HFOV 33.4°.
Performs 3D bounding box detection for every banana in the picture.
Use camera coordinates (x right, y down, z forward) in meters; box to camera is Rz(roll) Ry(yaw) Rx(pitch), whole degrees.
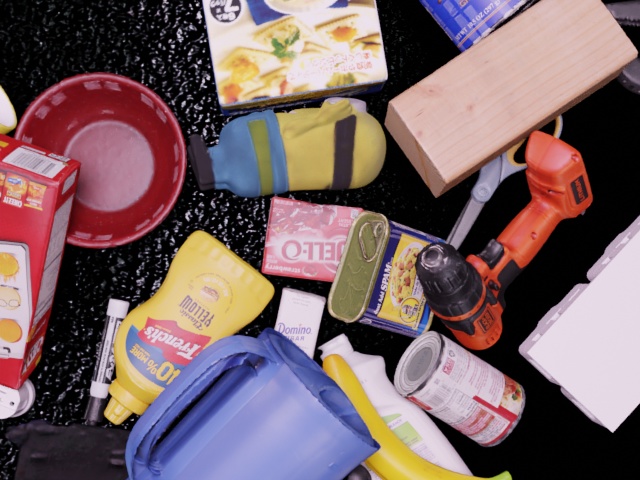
[{"bbox_3d":[0.070,0.182,0.945,0.198,0.037,0.069,35,65,3],"label":"banana"}]

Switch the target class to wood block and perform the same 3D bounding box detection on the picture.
[{"bbox_3d":[0.170,-0.137,0.973,0.206,0.091,0.090,-34,84,-3],"label":"wood block"}]

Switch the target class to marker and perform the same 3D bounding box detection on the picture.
[{"bbox_3d":[-0.203,0.116,1.010,0.020,0.020,0.121,12,88,0],"label":"marker"}]

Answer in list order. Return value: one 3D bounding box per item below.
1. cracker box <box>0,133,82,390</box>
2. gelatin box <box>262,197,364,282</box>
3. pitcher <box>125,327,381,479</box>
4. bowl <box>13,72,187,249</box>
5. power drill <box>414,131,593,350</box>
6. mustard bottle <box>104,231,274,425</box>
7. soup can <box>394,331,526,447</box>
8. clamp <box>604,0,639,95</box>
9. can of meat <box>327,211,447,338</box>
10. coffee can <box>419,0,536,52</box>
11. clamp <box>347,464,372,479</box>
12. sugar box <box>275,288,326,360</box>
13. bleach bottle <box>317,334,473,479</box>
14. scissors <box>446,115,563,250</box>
[{"bbox_3d":[-0.315,0.007,0.948,0.164,0.072,0.214,18,114,2],"label":"cracker box"},{"bbox_3d":[-0.006,0.001,1.011,0.089,0.030,0.073,8,88,0],"label":"gelatin box"},{"bbox_3d":[-0.085,0.191,0.859,0.243,0.145,0.149,-44,84,3],"label":"pitcher"},{"bbox_3d":[-0.202,-0.072,0.998,0.162,0.055,0.162,0,88,-1],"label":"bowl"},{"bbox_3d":[0.162,-0.003,0.950,0.057,0.184,0.187,35,82,30],"label":"power drill"},{"bbox_3d":[-0.135,0.091,0.992,0.096,0.058,0.191,38,88,-5],"label":"mustard bottle"},{"bbox_3d":[0.127,0.136,0.974,0.102,0.069,0.068,33,88,-19],"label":"soup can"},{"bbox_3d":[0.354,-0.176,1.018,0.210,0.036,0.164,34,87,1],"label":"clamp"},{"bbox_3d":[0.066,0.034,0.982,0.083,0.058,0.102,18,88,-32],"label":"can of meat"},{"bbox_3d":[0.129,-0.255,0.985,0.103,0.103,0.140,-39,89,-2],"label":"coffee can"},{"bbox_3d":[0.038,0.277,0.972,0.171,0.120,0.039,52,49,-2],"label":"clamp"},{"bbox_3d":[-0.033,0.133,0.974,0.048,0.093,0.176,15,88,-1],"label":"sugar box"},{"bbox_3d":[0.079,0.198,0.990,0.102,0.068,0.251,-30,86,-4],"label":"bleach bottle"},{"bbox_3d":[0.146,-0.065,1.022,0.201,0.016,0.096,-44,87,-3],"label":"scissors"}]
